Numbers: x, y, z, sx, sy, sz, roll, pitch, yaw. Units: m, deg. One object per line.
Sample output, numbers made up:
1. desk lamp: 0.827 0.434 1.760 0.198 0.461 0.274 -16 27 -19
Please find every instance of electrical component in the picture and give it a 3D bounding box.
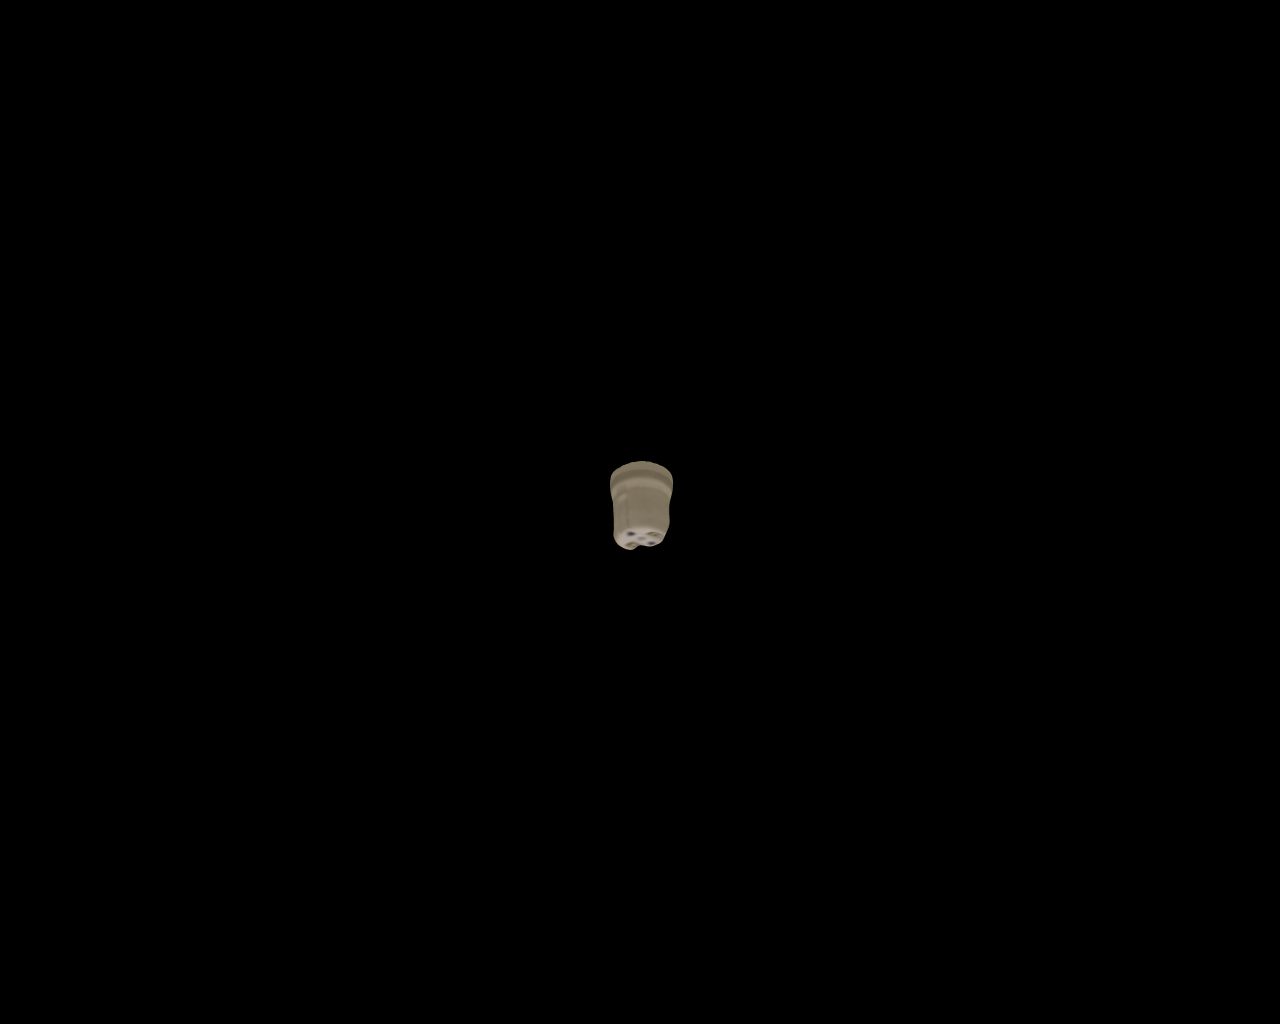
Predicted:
1. electrical component: 0.001 -0.003 0.650 0.040 0.046 0.040 0 -33 0
